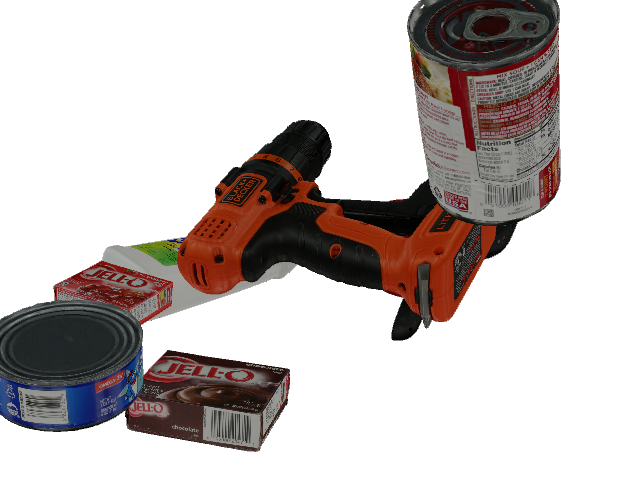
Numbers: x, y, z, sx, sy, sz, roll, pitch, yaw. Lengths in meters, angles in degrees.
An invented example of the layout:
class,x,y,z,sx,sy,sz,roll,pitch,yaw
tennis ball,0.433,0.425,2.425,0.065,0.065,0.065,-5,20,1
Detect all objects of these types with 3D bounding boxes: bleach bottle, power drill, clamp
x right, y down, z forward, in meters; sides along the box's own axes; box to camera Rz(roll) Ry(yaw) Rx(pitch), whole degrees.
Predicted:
class,x,y,z,sx,sy,sz,roll,pitch,yaw
bleach bottle,-0.120,0.025,1.234,0.250,0.068,0.103,-15,30,-41
power drill,0.020,-0.018,0.726,0.188,0.057,0.184,10,41,24
clamp,0.098,-0.002,0.898,0.209,0.036,0.165,-17,51,-21

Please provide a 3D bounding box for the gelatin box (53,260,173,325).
class,x,y,z,sx,sy,sz,roll,pitch,yaw
gelatin box,-0.199,0.052,1.026,0.089,0.030,0.073,15,25,24

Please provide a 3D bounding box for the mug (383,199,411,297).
class,x,y,z,sx,sy,sz,roll,pitch,yaw
mug,0.111,0.012,1.161,0.117,0.081,0.093,7,26,7

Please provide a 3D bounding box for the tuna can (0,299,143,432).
class,x,y,z,sx,sy,sz,roll,pitch,yaw
tuna can,-0.140,0.068,0.589,0.086,0.034,0.086,1,27,-1

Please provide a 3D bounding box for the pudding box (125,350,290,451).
class,x,y,z,sx,sy,sz,roll,pitch,yaw
pudding box,-0.089,0.128,0.867,0.113,0.039,0.090,9,19,11

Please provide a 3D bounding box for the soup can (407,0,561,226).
class,x,y,z,sx,sy,sz,roll,pitch,yaw
soup can,0.081,-0.065,0.511,0.068,0.068,0.102,0,-44,14
